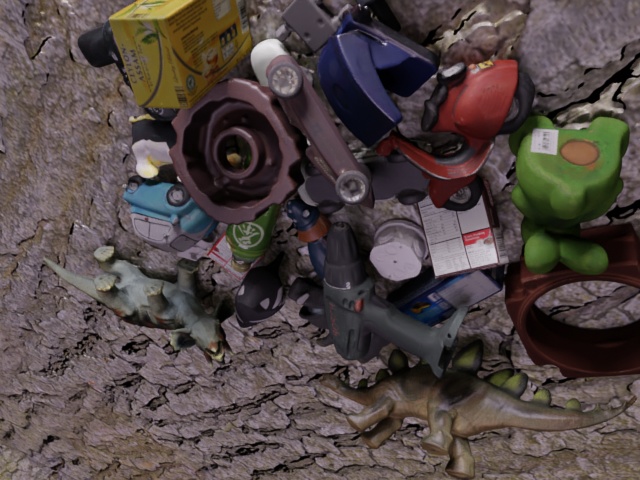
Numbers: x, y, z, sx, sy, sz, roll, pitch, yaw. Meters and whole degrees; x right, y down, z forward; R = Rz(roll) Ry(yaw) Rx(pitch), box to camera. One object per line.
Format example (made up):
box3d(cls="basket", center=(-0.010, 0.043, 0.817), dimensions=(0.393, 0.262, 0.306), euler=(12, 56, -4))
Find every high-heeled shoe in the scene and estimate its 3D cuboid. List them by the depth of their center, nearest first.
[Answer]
box3d(cls="high-heeled shoe", center=(-0.115, 0.118, 0.898), dimensions=(0.086, 0.145, 0.248), euler=(28, 133, 0))

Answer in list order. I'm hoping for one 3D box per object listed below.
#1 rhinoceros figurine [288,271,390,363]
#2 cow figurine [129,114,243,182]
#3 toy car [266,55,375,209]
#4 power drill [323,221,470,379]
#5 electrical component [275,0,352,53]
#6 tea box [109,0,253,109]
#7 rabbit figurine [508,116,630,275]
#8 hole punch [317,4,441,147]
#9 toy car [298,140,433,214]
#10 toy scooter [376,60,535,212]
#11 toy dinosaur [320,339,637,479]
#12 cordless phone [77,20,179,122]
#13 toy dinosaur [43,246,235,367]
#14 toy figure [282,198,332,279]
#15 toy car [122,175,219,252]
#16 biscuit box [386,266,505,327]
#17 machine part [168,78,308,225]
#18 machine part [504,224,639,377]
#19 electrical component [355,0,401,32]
box3d(cls="rhinoceros figurine", center=(0.033, 0.125, 0.888), dimensions=(0.190, 0.073, 0.112), euler=(28, 136, -2))
box3d(cls="cow figurine", center=(-0.190, -0.136, 0.767), dimensions=(0.168, 0.068, 0.098), euler=(7, 125, 18))
box3d(cls="toy car", center=(0.002, -0.119, 0.621), dimensions=(0.053, 0.089, 0.202), euler=(-30, 101, 12))
box3d(cls="power drill", center=(0.096, 0.096, 0.750), dimensions=(0.207, 0.086, 0.231), euler=(16, 128, 17))
box3d(cls="electrical component", center=(-0.008, -0.249, 0.615), dimensions=(0.094, 0.021, 0.063), euler=(-30, 113, 39))
box3d(cls="tea box", center=(-0.144, -0.225, 0.593), dimensions=(0.068, 0.170, 0.098), euler=(7, 130, 19))
box3d(cls="rabbit figurine", center=(0.278, -0.032, 0.607), dimensions=(0.121, 0.159, 0.170), euler=(-1, 144, 12))
box3d(cls="hole punch", center=(0.049, -0.169, 0.581), dimensions=(0.116, 0.092, 0.142), euler=(29, 174, -7))
box3d(cls="toy car", center=(0.061, -0.083, 0.708), dimensions=(0.202, 0.056, 0.073), euler=(-5, 120, 26))
box3d(cls="toy scooter", center=(0.141, -0.121, 0.598), dimensions=(0.135, 0.075, 0.183), euler=(16, 122, -7))
box3d(cls="toy dinosaur", center=(0.207, 0.247, 0.823), dimensions=(0.472, 0.198, 0.104), euler=(5, 141, 33))
box3d(cls="cordless phone", center=(-0.244, -0.226, 0.716), dimensions=(0.184, 0.089, 0.146), euler=(3, 133, 37))
box3d(cls="toy dinosaur", center=(-0.324, 0.118, 1.019), dimensions=(0.405, 0.131, 0.191), euler=(11, 132, 23))
box3d(cls="toy figure", center=(-0.004, -0.002, 0.806), dimensions=(0.064, 0.058, 0.154), euler=(-14, 118, 25))
box3d(cls="toy car", center=(-0.232, -0.034, 0.824), dimensions=(0.162, 0.103, 0.109), euler=(12, 171, 18))
box3d(cls="biscuit box", center=(0.174, 0.078, 0.792), dimensions=(0.059, 0.063, 0.202), euler=(38, 134, -13))
box3d(cls="machine part", center=(-0.100, -0.109, 0.672), dimensions=(0.180, 0.056, 0.179), euler=(6, 108, 18))
box3d(cls="machine part", center=(0.360, 0.088, 0.703), dimensions=(0.202, 0.087, 0.200), euler=(-15, 121, 31))
box3d(cls="electrical component", center=(0.059, -0.264, 0.536), dimensions=(0.048, 0.075, 0.119), euler=(-22, 113, 37))
